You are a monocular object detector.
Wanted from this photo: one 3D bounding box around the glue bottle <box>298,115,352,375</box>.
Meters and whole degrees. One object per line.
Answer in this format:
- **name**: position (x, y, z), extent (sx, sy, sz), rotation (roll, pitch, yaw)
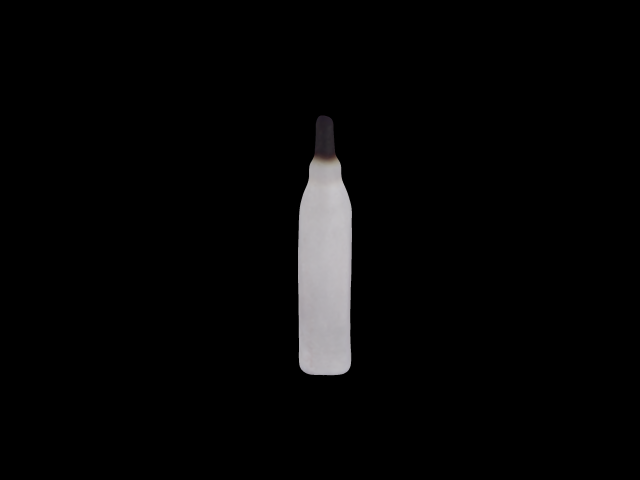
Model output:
- **glue bottle**: position (0.004, 0.001, 0.400), extent (0.037, 0.173, 0.078), rotation (0, 15, 0)
